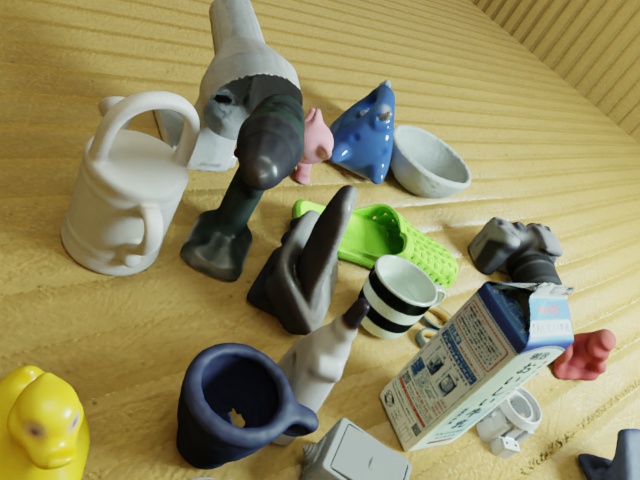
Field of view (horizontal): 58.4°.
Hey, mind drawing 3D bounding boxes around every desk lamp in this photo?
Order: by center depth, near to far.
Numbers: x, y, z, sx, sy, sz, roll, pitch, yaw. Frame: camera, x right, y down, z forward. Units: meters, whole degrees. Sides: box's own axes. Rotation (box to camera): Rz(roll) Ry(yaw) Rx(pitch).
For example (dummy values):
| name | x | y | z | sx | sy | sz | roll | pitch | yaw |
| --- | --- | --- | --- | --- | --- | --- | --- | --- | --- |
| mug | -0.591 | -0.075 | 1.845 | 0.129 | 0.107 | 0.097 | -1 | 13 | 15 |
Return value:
| name | x | y | z | sx | sy | sz | roll | pitch | yaw |
| --- | --- | --- | --- | --- | --- | --- | --- | --- | --- |
| desk lamp | -0.124 | -0.188 | 0.733 | 0.118 | 0.213 | 0.203 | 3 | 45 | -36 |

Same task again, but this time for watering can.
| name | x | y | z | sx | sy | sz | roll | pitch | yaw |
| --- | --- | --- | --- | --- | --- | --- | --- | --- | --- |
| watering can | -0.185 | -0.069 | 0.560 | 0.172 | 0.194 | 0.101 | 45 | 36 | 16 |

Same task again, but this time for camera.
| name | x | y | z | sx | sy | sz | roll | pitch | yaw |
| --- | --- | --- | --- | --- | --- | --- | --- | --- | --- |
| camera | 0.338 | 0.037 | 0.935 | 0.143 | 0.100 | 0.136 | 20 | 37 | -19 |

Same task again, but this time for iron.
| name | x | y | z | sx | sy | sz | roll | pitch | yaw |
| --- | --- | --- | --- | --- | --- | --- | --- | --- | --- |
| iron | 0.088 | -0.210 | 0.993 | 0.119 | 0.141 | 0.258 | 26 | 36 | -11 |

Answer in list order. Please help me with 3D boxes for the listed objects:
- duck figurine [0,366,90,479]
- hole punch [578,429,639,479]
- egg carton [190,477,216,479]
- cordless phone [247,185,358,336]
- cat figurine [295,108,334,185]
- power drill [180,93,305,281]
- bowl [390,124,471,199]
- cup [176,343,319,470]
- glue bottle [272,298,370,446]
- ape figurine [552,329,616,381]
| name | x | y | z | sx | sy | sz | roll | pitch | yaw |
| --- | --- | --- | --- | --- | --- | --- | --- | --- | --- |
| duck figurine | -0.199 | 0.128 | 0.409 | 0.078 | 0.086 | 0.104 | -3 | 49 | -40 |
| hole punch | 0.386 | 0.291 | 0.681 | 0.109 | 0.091 | 0.101 | 19 | 37 | -20 |
| egg carton | -0.050 | 0.243 | 0.407 | 0.150 | 0.069 | 0.107 | 30 | 35 | -6 |
| cordless phone | 0.006 | 0.002 | 0.636 | 0.094 | 0.185 | 0.147 | 29 | 35 | -7 |
| cat figurine | -0.018 | -0.149 | 0.855 | 0.067 | 0.117 | 0.127 | 21 | 37 | -18 |
| power drill | -0.077 | -0.058 | 0.622 | 0.076 | 0.208 | 0.229 | 25 | 36 | -12 |
| bowl | 0.183 | -0.128 | 1.029 | 0.168 | 0.074 | 0.167 | 22 | 37 | -17 |
| cup | -0.069 | 0.152 | 0.478 | 0.118 | 0.095 | 0.091 | 24 | 36 | -14 |
| glue bottle | -0.002 | 0.110 | 0.513 | 0.037 | 0.173 | 0.078 | 22 | 37 | -16 |
| ape figurine | 0.389 | 0.163 | 0.834 | 0.078 | 0.092 | 0.076 | 38 | 35 | 6 |
